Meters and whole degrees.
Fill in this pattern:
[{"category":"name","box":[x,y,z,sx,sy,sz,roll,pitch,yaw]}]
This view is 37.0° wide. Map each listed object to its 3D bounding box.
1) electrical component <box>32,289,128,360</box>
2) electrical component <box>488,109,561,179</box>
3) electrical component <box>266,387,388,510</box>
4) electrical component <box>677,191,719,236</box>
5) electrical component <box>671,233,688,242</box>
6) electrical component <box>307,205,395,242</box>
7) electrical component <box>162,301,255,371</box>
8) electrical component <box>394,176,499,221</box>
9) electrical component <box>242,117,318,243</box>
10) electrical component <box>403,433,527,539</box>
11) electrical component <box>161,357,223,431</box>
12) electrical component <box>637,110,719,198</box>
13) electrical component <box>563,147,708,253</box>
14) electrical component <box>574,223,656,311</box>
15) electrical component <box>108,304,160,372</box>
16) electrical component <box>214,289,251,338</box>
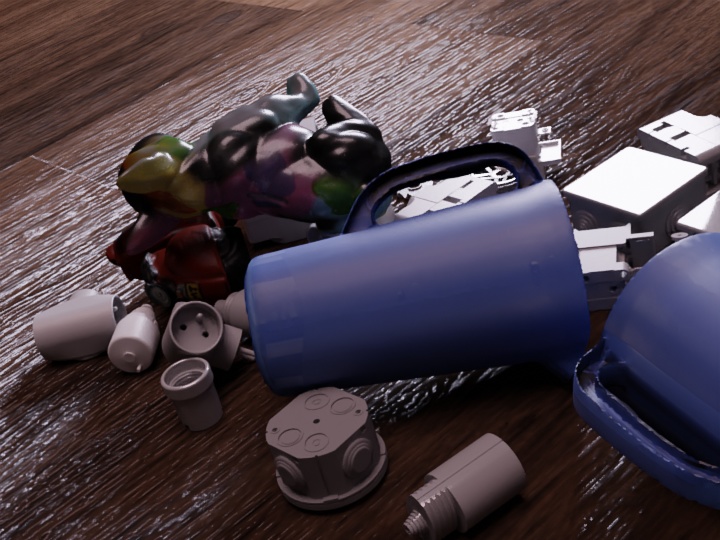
[{"category":"electrical component","box":[-0.257,0.044,1.005,0.077,0.044,0.079,-14,31,5]},{"category":"electrical component","box":[0.155,-0.122,1.056,0.081,0.063,0.042,-8,31,15]},{"category":"electrical component","box":[-0.024,0.125,0.755,0.080,0.051,0.080,-12,31,7]},{"category":"electrical component","box":[0.311,-0.026,0.837,0.100,0.048,0.100,-32,34,-24]},{"category":"electrical component","box":[0.238,0.012,0.790,0.040,0.078,0.040,-9,17,3]},{"category":"electrical component","box":[0.004,-0.037,1.011,0.077,0.043,0.079,-36,37,-30]},{"category":"electrical component","box":[-0.123,0.060,0.898,0.079,0.077,0.044,19,72,-10]},{"category":"electrical component","box":[0.079,-0.045,0.981,0.089,0.050,0.056,-36,36,-29]},{"category":"electrical component","box":[-0.078,-0.093,1.123,0.089,0.061,0.150,-15,31,4]},{"category":"electrical component","box":[0.062,0.144,0.689,0.081,0.043,0.043,-30,33,-22]},{"category":"electrical component","box":[-0.132,0.099,0.853,0.040,0.046,0.040,-12,31,7]},{"category":"electrical component","box":[0.301,-0.104,0.967,0.056,0.050,0.089,-24,31,-12]},{"category":"electrical component","box":[0.238,-0.057,0.924,0.100,0.048,0.100,-32,34,-24]},{"category":"electrical component","box":[0.196,-0.001,0.860,0.081,0.042,0.063,-6,34,18]},{"category":"electrical component","box":[-0.198,0.057,0.960,0.040,0.040,0.078,-11,31,9]},{"category":"electrical component","box":[-0.100,0.037,0.941,0.062,0.043,0.043,5,37,35]}]
